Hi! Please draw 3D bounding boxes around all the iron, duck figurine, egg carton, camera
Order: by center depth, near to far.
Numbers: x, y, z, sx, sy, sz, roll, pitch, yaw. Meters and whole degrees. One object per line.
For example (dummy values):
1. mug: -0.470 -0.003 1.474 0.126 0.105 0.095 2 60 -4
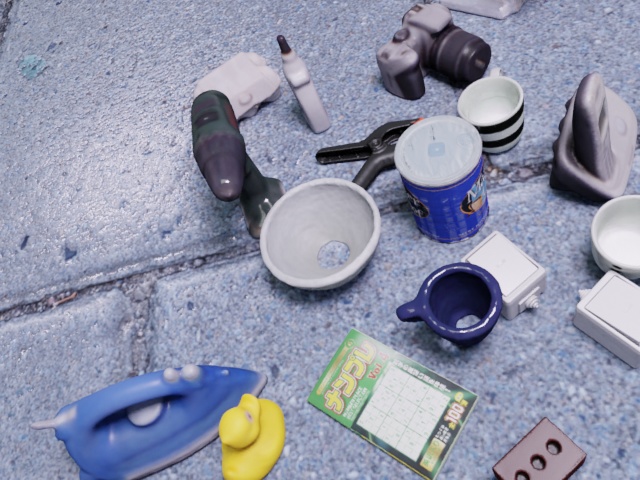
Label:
1. duck figurine: -0.090 0.231 0.671 0.077 0.086 0.104 10 65 25
2. iron: -0.205 0.198 0.698 0.258 0.142 0.118 -25 55 4
3. camera: 0.178 -0.288 0.872 0.143 0.101 0.136 -46 56 -9
4. egg carton: -0.143 -0.256 0.989 0.150 0.070 0.107 -36 55 -3

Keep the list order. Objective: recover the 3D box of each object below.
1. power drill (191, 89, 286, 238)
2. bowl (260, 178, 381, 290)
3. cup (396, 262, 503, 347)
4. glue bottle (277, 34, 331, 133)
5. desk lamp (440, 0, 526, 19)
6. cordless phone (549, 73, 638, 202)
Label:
1. power drill: -0.111 -0.094 0.797 0.075 0.209 0.229 -26 55 4
2. bowl: 0.007 0.003 0.778 0.167 0.075 0.167 -9 58 15
3. cup: 0.152 0.088 0.662 0.117 0.095 0.091 -14 57 12
4. glue bottle: -0.030 -0.244 0.878 0.037 0.173 0.078 -28 55 3
5. desk lamp: 0.274 -0.449 0.863 0.202 0.214 0.118 24 71 30
6. cordless phone: 0.331 -0.147 0.681 0.094 0.185 0.148 10 65 25
